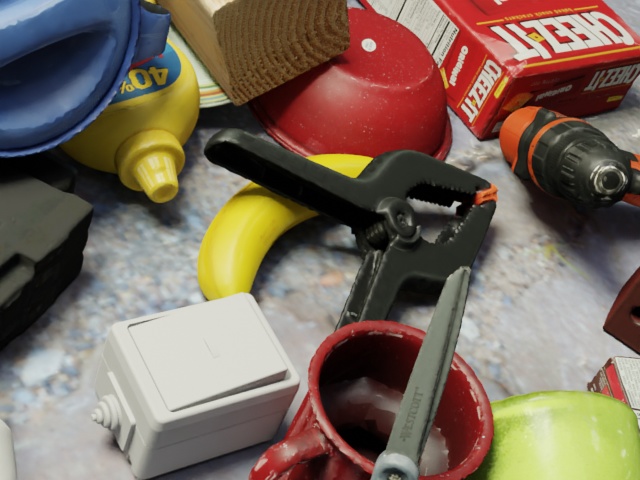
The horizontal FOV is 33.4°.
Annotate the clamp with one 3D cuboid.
[{"bbox_3d":[0.032,-0.013,0.644,0.209,0.036,0.164,-27,88,-43],"label":"clamp"}]

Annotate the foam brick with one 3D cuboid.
[{"bbox_3d":[0.232,0.049,0.686,0.078,0.053,0.051,35,44,12],"label":"foam brick"}]

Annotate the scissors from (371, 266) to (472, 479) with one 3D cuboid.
[{"bbox_3d":[0.013,0.105,0.456,0.096,0.202,0.016,3,16,10],"label":"scissors"}]

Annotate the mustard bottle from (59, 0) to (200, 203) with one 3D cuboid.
[{"bbox_3d":[-0.128,-0.098,0.668,0.096,0.058,0.192,-19,57,-15],"label":"mustard bottle"}]

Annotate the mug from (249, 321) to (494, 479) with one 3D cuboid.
[{"bbox_3d":[0.017,0.103,0.519,0.117,0.082,0.093,-15,56,-34],"label":"mug"}]

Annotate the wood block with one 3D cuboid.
[{"bbox_3d":[-0.073,-0.200,0.712,0.090,0.090,0.206,-29,58,-12],"label":"wood block"}]

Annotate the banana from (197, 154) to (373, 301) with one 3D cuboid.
[{"bbox_3d":[-0.017,-0.012,0.655,0.069,0.037,0.197,56,48,-9],"label":"banana"}]

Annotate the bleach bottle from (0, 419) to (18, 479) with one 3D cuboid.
[{"bbox_3d":[-0.203,0.048,0.437,0.102,0.068,0.251,-30,70,-13],"label":"bleach bottle"}]

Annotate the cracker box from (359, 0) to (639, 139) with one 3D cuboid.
[{"bbox_3d":[0.138,-0.189,0.864,0.163,0.072,0.214,-15,56,-33],"label":"cracker box"}]

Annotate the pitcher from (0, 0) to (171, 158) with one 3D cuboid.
[{"bbox_3d":[-0.208,-0.148,0.598,0.145,0.149,0.243,-46,48,-13],"label":"pitcher"}]

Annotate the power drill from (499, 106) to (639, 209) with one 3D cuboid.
[{"bbox_3d":[0.223,-0.036,0.715,0.187,0.057,0.184,20,13,-10],"label":"power drill"}]

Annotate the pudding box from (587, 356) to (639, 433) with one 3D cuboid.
[{"bbox_3d":[0.222,0.118,0.625,0.113,0.039,0.090,6,47,-15],"label":"pudding box"}]

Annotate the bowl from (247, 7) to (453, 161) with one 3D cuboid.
[{"bbox_3d":[0.028,-0.116,0.759,0.162,0.055,0.162,12,44,-12],"label":"bowl"}]
